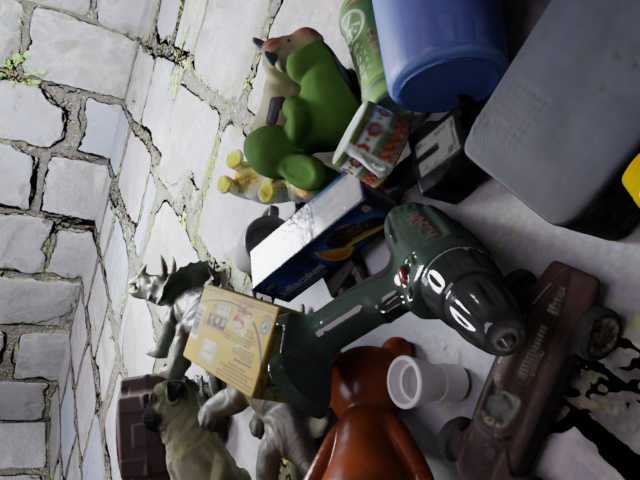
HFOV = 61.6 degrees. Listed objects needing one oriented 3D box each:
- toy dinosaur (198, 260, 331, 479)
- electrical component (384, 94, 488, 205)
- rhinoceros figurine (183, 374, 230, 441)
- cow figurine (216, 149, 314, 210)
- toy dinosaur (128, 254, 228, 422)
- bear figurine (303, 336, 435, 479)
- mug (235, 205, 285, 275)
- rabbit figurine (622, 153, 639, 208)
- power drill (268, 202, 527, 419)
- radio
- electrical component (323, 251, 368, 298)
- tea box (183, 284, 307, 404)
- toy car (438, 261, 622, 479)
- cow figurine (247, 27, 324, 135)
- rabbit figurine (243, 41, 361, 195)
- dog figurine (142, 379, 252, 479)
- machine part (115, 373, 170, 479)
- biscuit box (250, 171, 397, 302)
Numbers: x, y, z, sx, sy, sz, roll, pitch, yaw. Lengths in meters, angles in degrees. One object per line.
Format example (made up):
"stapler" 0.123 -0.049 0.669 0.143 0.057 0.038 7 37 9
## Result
"toy dinosaur" -0.072 0.176 0.713 0.472 0.105 0.198 33 102 48
"electrical component" 0.117 -0.074 0.517 0.119 0.048 0.075 -44 46 46
"rhinoceros figurine" -0.223 0.296 0.948 0.190 0.073 0.112 12 93 59
"cow figurine" -0.055 -0.077 0.763 0.168 0.098 0.068 12 85 29
"toy dinosaur" -0.207 0.142 0.935 0.405 0.131 0.192 18 92 51
"bear figurine" 0.048 0.196 0.513 0.196 0.120 0.131 -82 -25 -58
"mug" -0.090 0.006 0.810 0.107 0.081 0.109 146 130 -58
"rabbit figurine" 0.236 -0.052 0.242 0.173 0.162 0.122 -34 39 28
"power drill" 0.052 0.062 0.456 0.207 0.086 0.232 -44 19 20
"radio" 0.209 -0.119 0.357 0.229 0.073 0.131 -63 36 30
"electrical component" 0.030 0.036 0.655 0.063 0.021 0.094 -60 35 30
"tea box" -0.081 0.114 0.616 0.170 0.068 0.098 11 81 51
"toy car" 0.150 0.114 0.407 0.089 0.053 0.202 39 116 59
"cow figurine" -0.047 -0.201 0.749 0.194 0.127 0.086 -63 38 31
"rabbit figurine" -0.013 -0.125 0.667 0.170 0.121 0.159 -32 72 22
"dog figurine" -0.170 0.303 0.775 0.172 0.121 0.191 79 168 -54
"machine part" -0.320 0.353 1.003 0.201 0.087 0.201 120 143 -75
"biscuit box" -0.001 -0.002 0.634 0.202 0.062 0.059 -39 44 33
